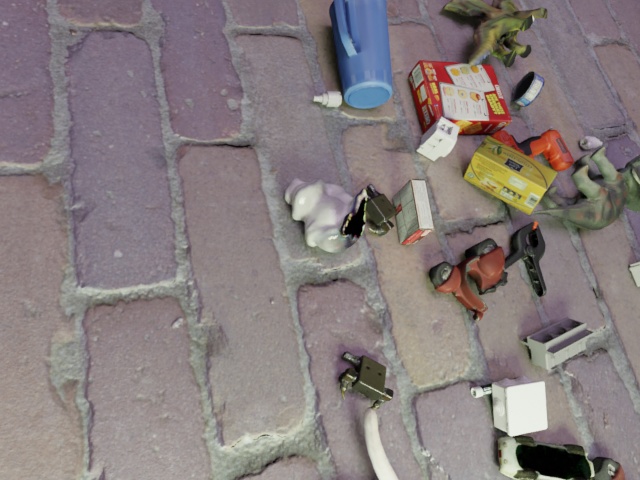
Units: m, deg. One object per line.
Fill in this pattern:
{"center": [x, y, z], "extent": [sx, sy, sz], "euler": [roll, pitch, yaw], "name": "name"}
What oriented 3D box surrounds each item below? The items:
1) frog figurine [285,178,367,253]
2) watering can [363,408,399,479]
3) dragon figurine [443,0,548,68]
{"center": [0.003, -0.050, 0.988], "extent": [0.160, 0.120, 0.139], "euler": [13, 69, 25], "name": "frog figurine"}
{"center": [0.119, 0.462, 0.793], "extent": [0.224, 0.102, 0.355], "euler": [22, 63, -11], "name": "watering can"}
{"center": [0.424, -0.560, 1.340], "extent": [0.415, 0.119, 0.246], "euler": [-29, 55, -33], "name": "dragon figurine"}
